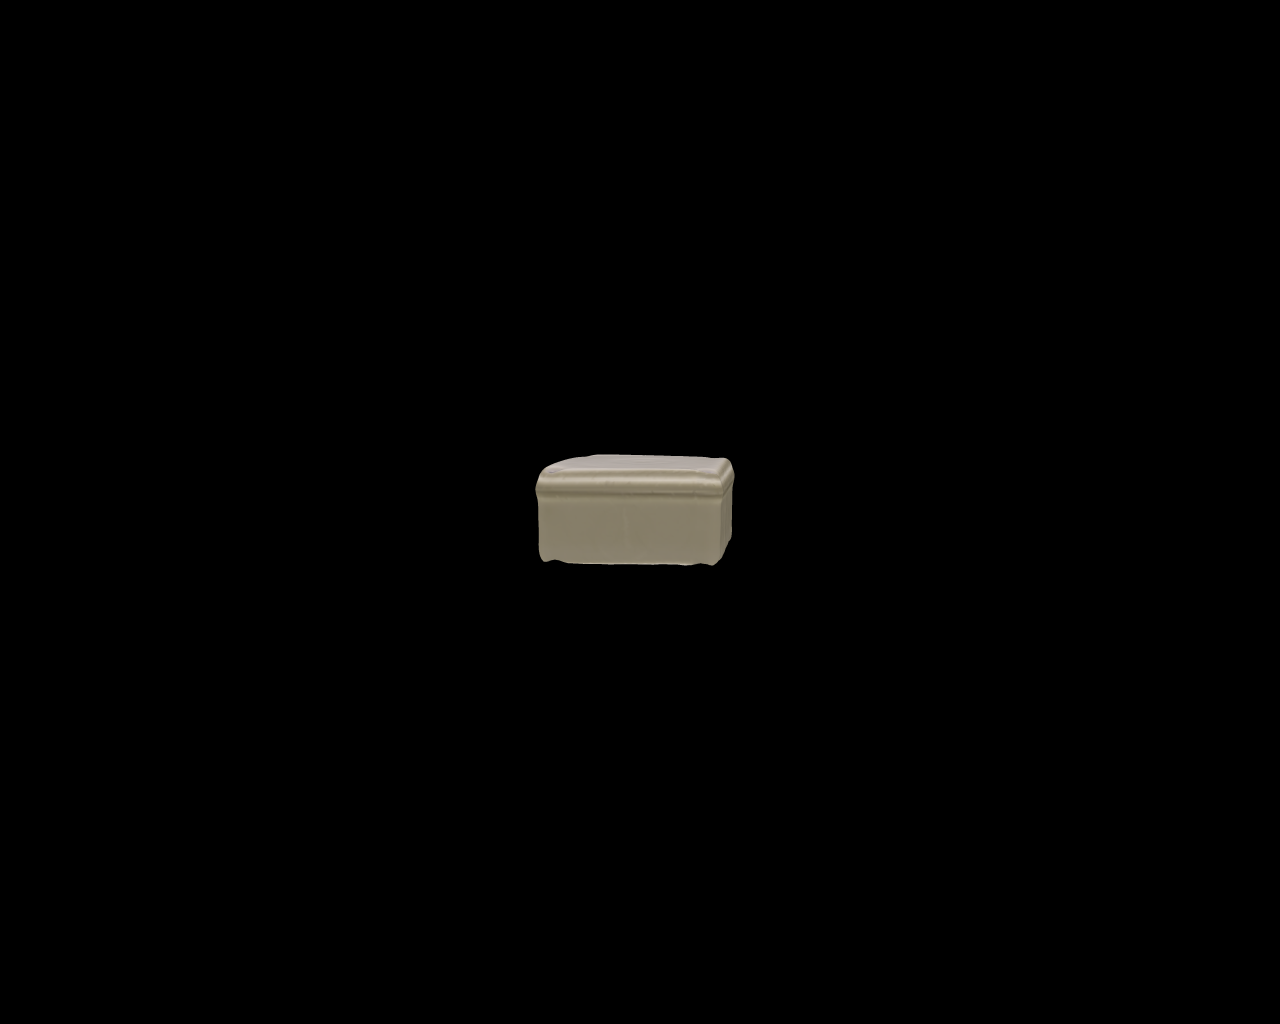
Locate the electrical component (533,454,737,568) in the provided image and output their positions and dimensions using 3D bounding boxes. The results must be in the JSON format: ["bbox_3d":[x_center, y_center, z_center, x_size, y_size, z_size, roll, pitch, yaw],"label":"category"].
[{"bbox_3d":[0.001,-0.003,0.650,0.109,0.056,0.109,1,8,9],"label":"electrical component"}]
